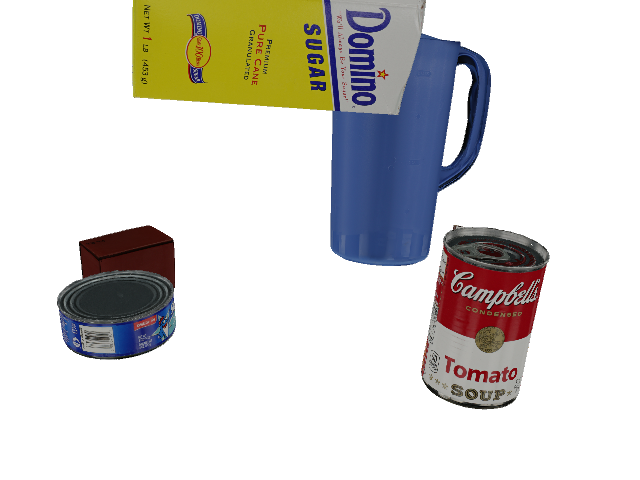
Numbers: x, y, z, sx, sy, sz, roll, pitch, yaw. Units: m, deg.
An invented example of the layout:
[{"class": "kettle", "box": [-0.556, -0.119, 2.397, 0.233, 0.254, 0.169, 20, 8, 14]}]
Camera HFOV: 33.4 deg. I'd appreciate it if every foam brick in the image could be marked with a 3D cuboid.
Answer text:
[{"class": "foam brick", "box": [-0.185, 0.023, 1.024, 0.078, 0.051, 0.053, -15, 25, -30]}]

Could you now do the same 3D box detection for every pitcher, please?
[{"class": "pitcher", "box": [0.082, -0.100, 1.136, 0.149, 0.243, 0.144, 11, 13, 31]}]

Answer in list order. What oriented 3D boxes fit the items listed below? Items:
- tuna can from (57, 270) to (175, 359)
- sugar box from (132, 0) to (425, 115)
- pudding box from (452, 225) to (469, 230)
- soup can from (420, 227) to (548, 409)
[{"class": "tuna can", "box": [-0.151, 0.055, 0.796, 0.086, 0.034, 0.086, -2, 23, 1]}, {"class": "sugar box", "box": [-0.028, -0.129, 0.672, 0.176, 0.048, 0.093, 4, -40, -6]}, {"class": "pudding box", "box": [0.124, 0.053, 0.926, 0.039, 0.090, 0.113, 4, 33, 8]}, {"class": "soup can", "box": [0.106, 0.050, 0.700, 0.068, 0.102, 0.068, 6, 21, -3]}]
